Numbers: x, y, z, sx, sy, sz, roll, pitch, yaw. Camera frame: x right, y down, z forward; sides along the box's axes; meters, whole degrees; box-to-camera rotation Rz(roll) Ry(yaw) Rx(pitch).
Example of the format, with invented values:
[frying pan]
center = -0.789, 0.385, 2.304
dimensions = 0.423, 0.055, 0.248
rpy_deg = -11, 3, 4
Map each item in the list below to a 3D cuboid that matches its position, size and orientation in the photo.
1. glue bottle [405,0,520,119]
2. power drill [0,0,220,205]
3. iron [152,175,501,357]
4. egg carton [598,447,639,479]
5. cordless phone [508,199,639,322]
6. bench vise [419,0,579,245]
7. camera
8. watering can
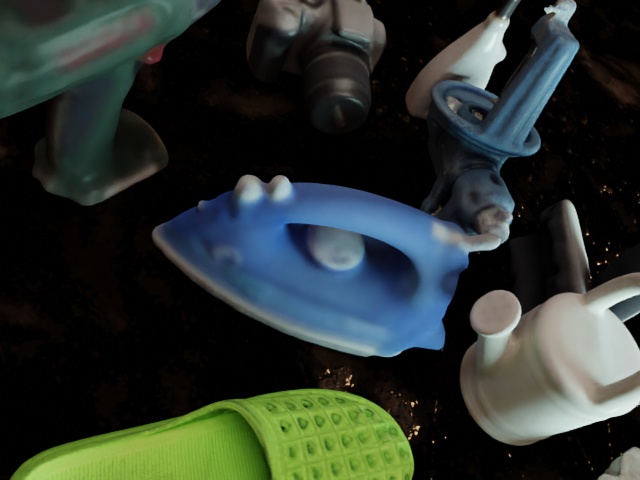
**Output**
[glue bottle]
center = 0.164, -0.199, 0.626
dimensions = 0.078, 0.173, 0.037
rpy_deg = 3, 60, -22
[power drill]
center = -0.147, -0.124, 0.417
dimensions = 0.075, 0.208, 0.230
rpy_deg = 46, 53, 7
[iron]
center = 0.004, 0.002, 0.452
dimensions = 0.259, 0.141, 0.118
rpy_deg = 16, 55, -15
[egg carton]
center = 0.284, 0.256, 0.471
dimensions = 0.107, 0.069, 0.150
rpy_deg = -20, 71, -32
[cordless phone]
center = 0.270, 0.014, 0.538
dimensions = 0.094, 0.185, 0.147
rpy_deg = 13, 56, -17
[bench vise]
center = 0.180, -0.100, 0.544
dimensions = 0.122, 0.219, 0.207
rpy_deg = -1, 61, -25
[camera]
center = 0.004, -0.188, 0.592
dimensions = 0.143, 0.100, 0.137
rpy_deg = 9, 58, -20
[watering can]
center = 0.197, 0.093, 0.452
dimensions = 0.173, 0.194, 0.101
rpy_deg = 2, 60, -23
